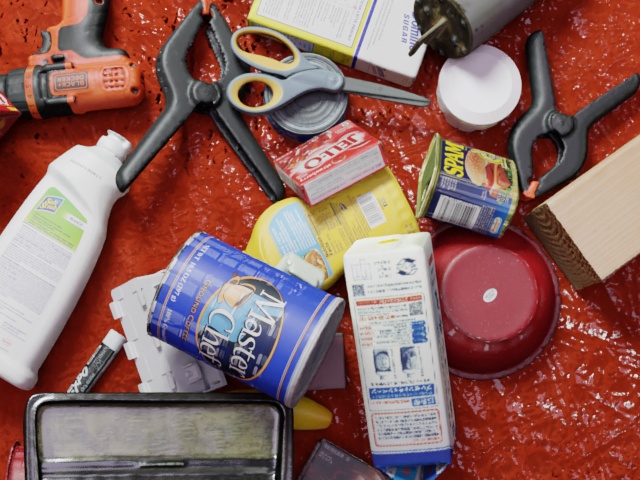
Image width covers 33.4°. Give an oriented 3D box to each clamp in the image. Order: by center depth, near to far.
[{"bbox_3d":[-0.105,-0.132,1.046,0.164,0.036,0.210,11,74,-17],"label":"clamp"},{"bbox_3d":[0.246,-0.115,1.059,0.120,0.039,0.171,15,85,6],"label":"clamp"}]

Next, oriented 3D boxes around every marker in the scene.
[{"bbox_3d":[-0.227,0.139,1.018,0.020,0.020,0.121,35,83,3],"label":"marker"}]

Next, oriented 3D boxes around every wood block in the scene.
[{"bbox_3d":[0.312,-0.050,1.025,0.206,0.090,0.091,-35,84,-7],"label":"wood block"}]

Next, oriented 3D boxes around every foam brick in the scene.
[{"bbox_3d":[-0.003,0.115,0.999,0.053,0.078,0.051,-3,82,0],"label":"foam brick"}]

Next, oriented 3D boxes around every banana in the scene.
[{"bbox_3d":[-0.089,0.178,1.010,0.197,0.037,0.069,-21,99,-3],"label":"banana"}]

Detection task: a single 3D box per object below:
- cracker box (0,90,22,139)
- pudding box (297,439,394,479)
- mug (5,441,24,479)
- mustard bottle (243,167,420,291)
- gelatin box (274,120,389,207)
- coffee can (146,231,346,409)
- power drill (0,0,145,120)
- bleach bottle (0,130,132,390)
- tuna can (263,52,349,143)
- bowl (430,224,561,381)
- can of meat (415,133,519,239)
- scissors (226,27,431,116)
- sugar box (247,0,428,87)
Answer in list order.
[{"bbox_3d":[-0.412,-0.139,1.005,0.164,0.072,0.214,-44,86,16],"label":"cracker box"},{"bbox_3d":[0.027,0.251,0.998,0.113,0.039,0.090,30,82,3],"label":"pudding box"},{"bbox_3d":[-0.239,0.242,0.972,0.081,0.093,0.117,2,98,-6],"label":"mug"},{"bbox_3d":[-0.007,0.001,1.024,0.191,0.058,0.096,-25,83,-5],"label":"mustard bottle"},{"bbox_3d":[0.010,-0.074,1.011,0.089,0.073,0.030,-29,121,-10],"label":"gelatin box"},{"bbox_3d":[-0.063,0.068,0.918,0.140,0.103,0.103,26,82,9],"label":"coffee can"},{"bbox_3d":[-0.268,-0.211,1.051,0.184,0.057,0.187,-5,84,0],"label":"power drill"},{"bbox_3d":[-0.251,0.010,1.015,0.102,0.068,0.250,32,79,-2],"label":"bleach bottle"},{"bbox_3d":[-0.014,-0.141,1.059,0.086,0.034,0.086,0,83,-2],"label":"tuna can"},{"bbox_3d":[0.157,0.053,1.023,0.162,0.055,0.162,0,82,-1],"label":"bowl"},{"bbox_3d":[0.140,-0.050,1.017,0.084,0.102,0.057,17,121,-2],"label":"can of meat"},{"bbox_3d":[-0.003,-0.139,1.031,0.202,0.016,0.096,27,81,2],"label":"scissors"},{"bbox_3d":[0.025,-0.226,1.066,0.176,0.048,0.093,21,82,-2],"label":"sugar box"}]
